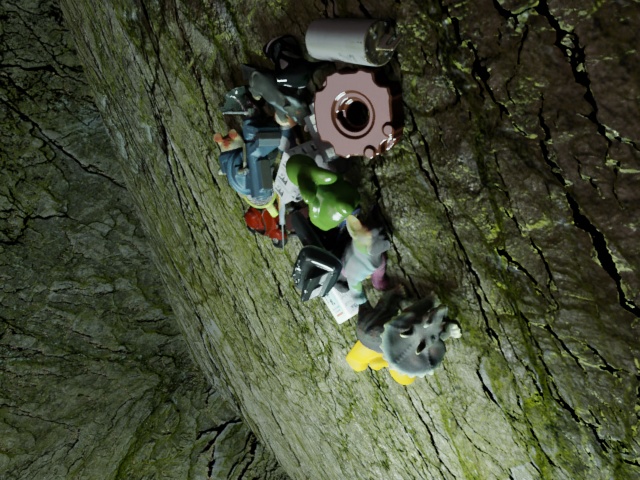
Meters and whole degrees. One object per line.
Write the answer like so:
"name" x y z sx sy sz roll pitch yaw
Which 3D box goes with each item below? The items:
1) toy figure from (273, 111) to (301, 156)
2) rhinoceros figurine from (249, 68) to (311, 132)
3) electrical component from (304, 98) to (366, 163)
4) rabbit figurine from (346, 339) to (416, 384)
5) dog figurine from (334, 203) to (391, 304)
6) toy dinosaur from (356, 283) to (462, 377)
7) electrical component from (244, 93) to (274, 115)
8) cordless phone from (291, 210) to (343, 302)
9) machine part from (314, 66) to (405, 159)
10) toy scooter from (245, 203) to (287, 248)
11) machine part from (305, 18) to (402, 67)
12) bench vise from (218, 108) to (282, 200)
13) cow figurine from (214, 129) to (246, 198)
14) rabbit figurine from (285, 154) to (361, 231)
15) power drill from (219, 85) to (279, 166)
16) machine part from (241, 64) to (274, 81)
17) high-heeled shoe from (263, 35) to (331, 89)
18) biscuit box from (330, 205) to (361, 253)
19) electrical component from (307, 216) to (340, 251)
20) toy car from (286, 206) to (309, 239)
"toy figure" -0.079 -0.268 1.286 0.058 0.064 0.154 -91 -4 -52
"rhinoceros figurine" -0.069 -0.309 1.182 0.190 0.073 0.112 38 171 -3
"electrical component" 0.034 -0.237 1.091 0.115 0.058 0.134 -13 104 44
"rabbit figurine" 0.174 0.279 1.321 0.173 0.122 0.162 42 140 8
"dog figurine" 0.086 0.017 1.216 0.192 0.108 0.219 33 137 47
"toy dinosaur" 0.152 0.190 1.161 0.405 0.192 0.131 -7 107 60
"electrical component" -0.155 -0.348 1.333 0.094 0.063 0.021 50 151 23
"cordless phone" -0.033 0.035 1.240 0.184 0.089 0.146 60 152 25
"machine part" 0.069 -0.234 0.991 0.180 0.056 0.179 13 117 26
"toy scooter" -0.163 -0.067 1.592 0.184 0.075 0.135 34 142 37
"machine part" 0.051 -0.355 0.960 0.243 0.079 0.079 29 138 46
"bench vise" -0.190 -0.206 1.327 0.241 0.129 0.223 0 110 51
"cow figurine" -0.232 -0.212 1.550 0.127 0.086 0.195 -2 -104 -76
"rabbit figurine" -0.009 -0.107 1.122 0.170 0.121 0.159 42 -175 -6
"power drill" -0.185 -0.288 1.424 0.207 0.086 0.232 63 151 7
"machine part" -0.139 -0.386 1.302 0.139 0.039 0.084 40 150 33
"high-heeled shoe" -0.090 -0.364 1.119 0.249 0.145 0.086 28 137 45
"biscuit box" 0.039 -0.023 1.299 0.059 0.063 0.202 49 150 22
"electrical component" -0.003 -0.004 1.268 0.075 0.048 0.119 50 148 19
"toy car" -0.036 -0.056 1.400 0.202 0.053 0.089 -17 73 61
